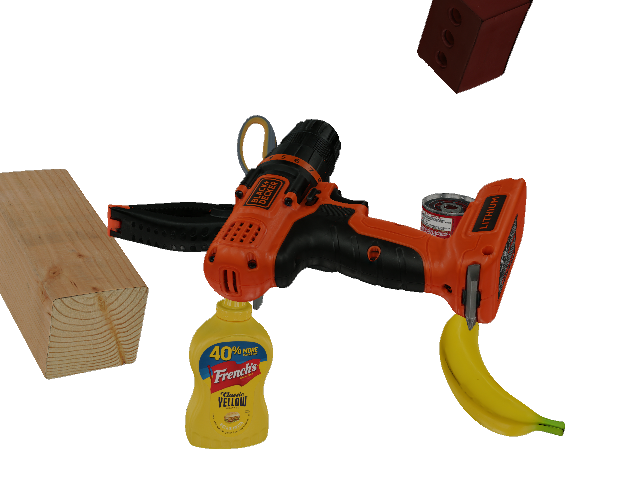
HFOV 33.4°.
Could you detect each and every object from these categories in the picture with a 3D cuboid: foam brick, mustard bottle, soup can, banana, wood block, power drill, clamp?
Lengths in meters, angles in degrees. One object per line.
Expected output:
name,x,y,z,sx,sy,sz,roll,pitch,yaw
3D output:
foam brick,0.114,-0.160,0.802,0.051,0.053,0.078,-27,-28,-26
mustard bottle,-0.103,0.144,1.230,0.096,0.192,0.058,0,18,-14
soup can,0.148,0.004,1.249,0.068,0.102,0.068,2,22,-1
banana,0.145,0.122,0.972,0.069,0.037,0.198,6,27,-22
wood block,-0.249,0.024,1.006,0.090,0.091,0.206,-8,38,-33
power drill,0.036,-0.016,0.705,0.188,0.057,0.184,8,40,18
clamp,-0.073,-0.008,0.889,0.210,0.036,0.164,2,13,-6

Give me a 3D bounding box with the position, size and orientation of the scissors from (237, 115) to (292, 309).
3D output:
scissors,-0.038,-0.034,1.105,0.096,0.202,0.016,-8,-9,-8
